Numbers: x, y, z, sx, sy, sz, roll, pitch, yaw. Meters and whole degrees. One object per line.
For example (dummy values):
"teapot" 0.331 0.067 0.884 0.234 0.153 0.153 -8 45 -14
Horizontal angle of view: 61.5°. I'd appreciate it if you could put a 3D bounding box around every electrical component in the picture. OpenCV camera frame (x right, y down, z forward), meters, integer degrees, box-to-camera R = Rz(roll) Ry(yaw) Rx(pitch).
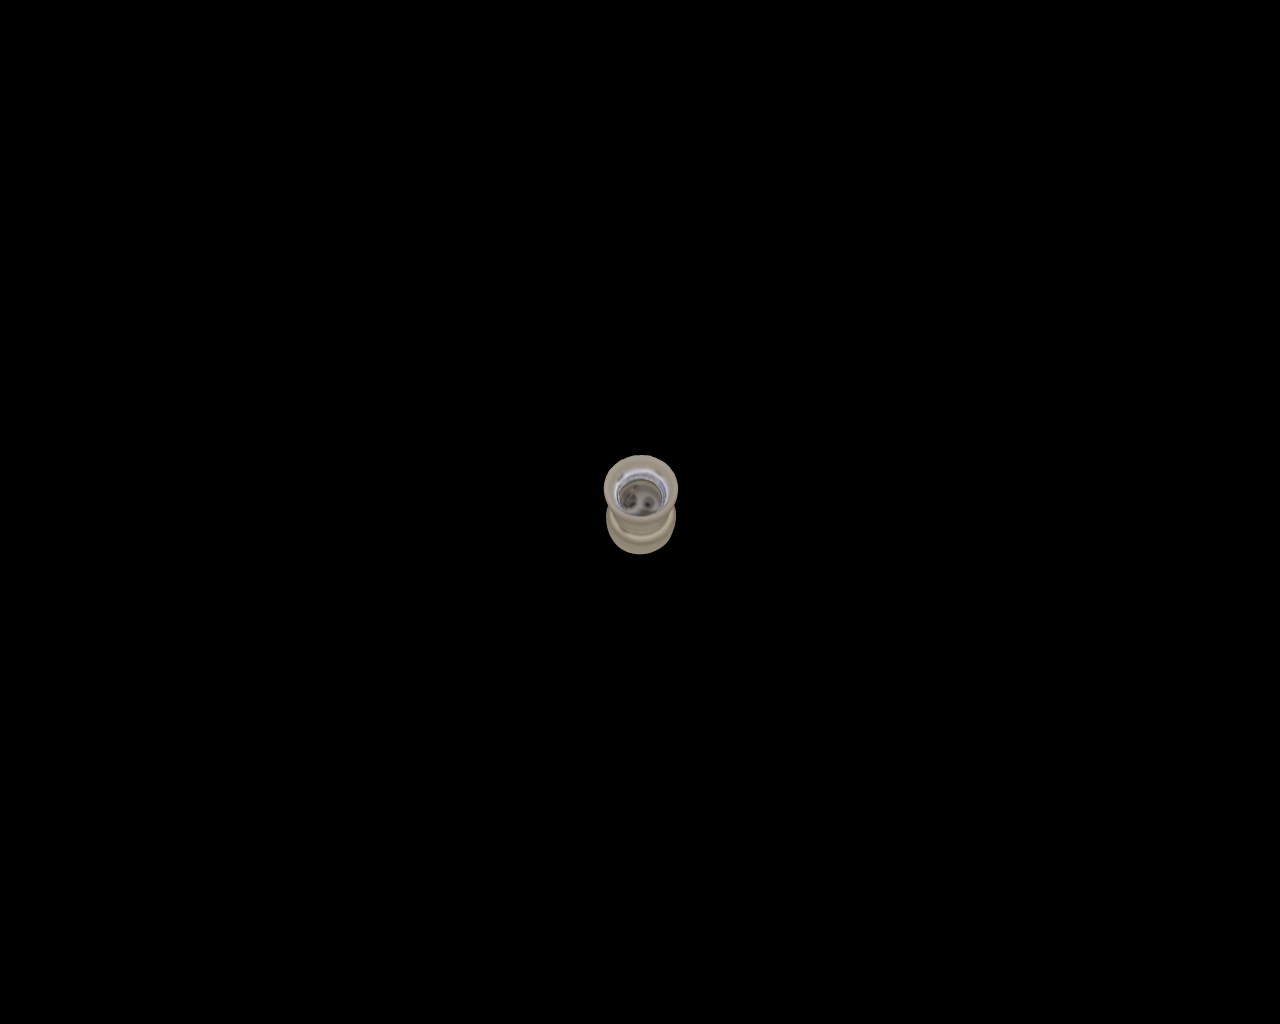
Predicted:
"electrical component" 0.001 -0.003 0.650 0.045 0.045 0.055 0 -27 0
